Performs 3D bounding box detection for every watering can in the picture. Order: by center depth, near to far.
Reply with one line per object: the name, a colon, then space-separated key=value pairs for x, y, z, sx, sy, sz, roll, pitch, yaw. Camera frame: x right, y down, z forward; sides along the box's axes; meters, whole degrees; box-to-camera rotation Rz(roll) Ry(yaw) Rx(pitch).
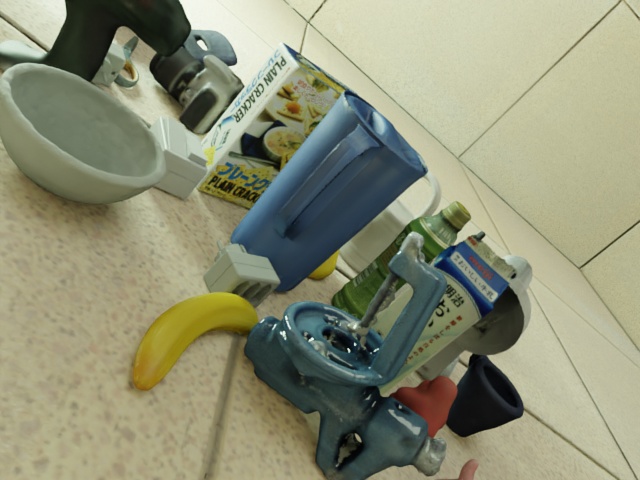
watering can: x=0.116 y=-0.037 z=0.943 sx=0.101 sy=0.193 sz=0.173 roll=51 pitch=22 yaw=16

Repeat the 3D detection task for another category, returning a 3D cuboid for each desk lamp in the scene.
desk lamp: x=0.213 y=0.109 z=0.828 sx=0.118 sy=0.213 sz=0.204 roll=49 pitch=22 yaw=10

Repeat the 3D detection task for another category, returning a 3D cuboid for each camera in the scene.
camera: x=-0.189 y=-0.254 z=0.914 sx=0.137 sy=0.100 sz=0.143 roll=43 pitch=22 yaw=-4

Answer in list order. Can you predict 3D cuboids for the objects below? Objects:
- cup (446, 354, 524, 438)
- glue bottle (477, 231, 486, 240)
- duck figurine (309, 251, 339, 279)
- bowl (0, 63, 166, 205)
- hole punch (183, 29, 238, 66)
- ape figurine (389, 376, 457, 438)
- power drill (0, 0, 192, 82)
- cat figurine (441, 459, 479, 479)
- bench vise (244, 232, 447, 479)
cup: x=0.212 y=0.216 z=0.793 sx=0.092 sy=0.094 sz=0.117 roll=33 pitch=24 yaw=-27
glue bottle: x=0.229 y=0.044 z=1.027 sx=0.037 sy=0.173 sz=0.078 roll=45 pitch=21 yaw=0
duck figurine: x=0.008 y=0.003 z=0.825 sx=0.077 sy=0.086 sz=0.105 roll=51 pitch=22 yaw=16
bowl: x=-0.241 y=-0.090 z=0.563 sx=0.168 sy=0.074 sz=0.167 roll=37 pitch=23 yaw=-18
hole punch: x=-0.215 y=-0.332 z=1.022 sx=0.101 sy=0.091 sz=0.108 roll=14 pitch=37 yaw=-52
ape figurine: x=0.126 y=0.197 z=0.681 sx=0.078 sy=0.092 sz=0.076 roll=41 pitch=22 yaw=-8
power drill: x=-0.272 y=-0.263 z=0.637 sx=0.230 sy=0.208 sz=0.075 roll=35 pitch=23 yaw=-23
cat figurine: x=0.177 y=0.284 z=0.579 sx=0.127 sy=0.117 sz=0.067 roll=52 pitch=23 yaw=18
bench vise: x=0.058 y=0.109 z=0.543 sx=0.207 sy=0.219 sz=0.121 roll=42 pitch=22 yaw=-6
